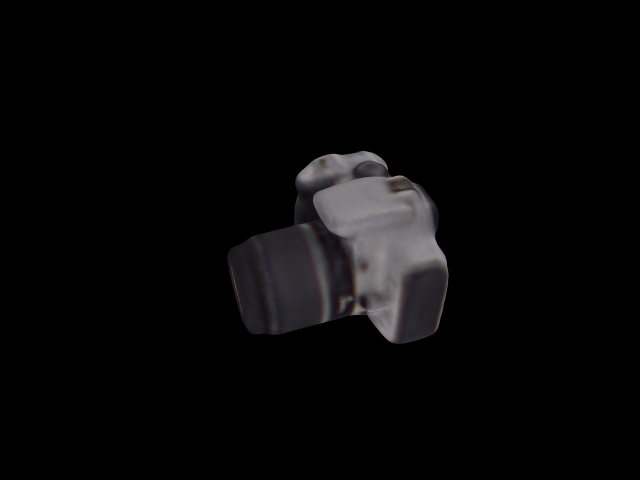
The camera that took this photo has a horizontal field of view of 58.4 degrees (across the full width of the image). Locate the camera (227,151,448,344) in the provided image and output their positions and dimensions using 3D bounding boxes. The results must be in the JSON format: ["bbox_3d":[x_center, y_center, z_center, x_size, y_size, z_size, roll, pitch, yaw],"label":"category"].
[{"bbox_3d":[0.004,0.001,0.400,0.137,0.101,0.143,-14,43,-15],"label":"camera"}]
